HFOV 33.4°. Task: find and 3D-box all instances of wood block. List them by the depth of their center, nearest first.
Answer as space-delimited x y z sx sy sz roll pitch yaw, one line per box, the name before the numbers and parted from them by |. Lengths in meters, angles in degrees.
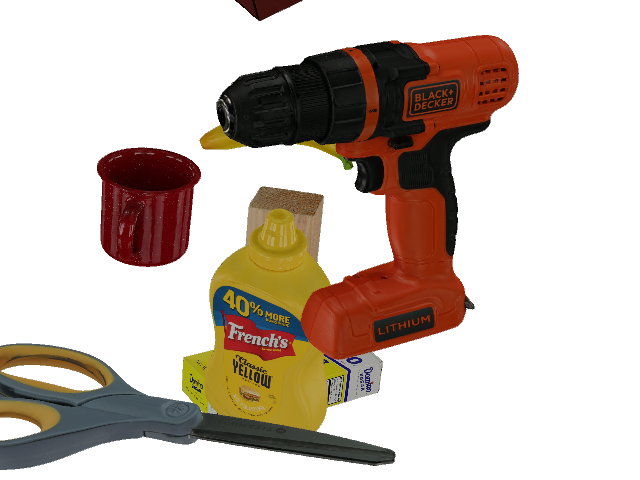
wood block | -0.055 0.041 1.453 0.090 0.206 0.090 8 22 5

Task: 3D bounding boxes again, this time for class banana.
banana | -0.047 -0.128 1.295 0.198 0.037 0.069 8 39 18

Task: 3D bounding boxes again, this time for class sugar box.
sugar box | -0.036 0.131 1.043 0.175 0.048 0.093 -14 32 -32

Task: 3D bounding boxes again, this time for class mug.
mug | -0.160 -0.023 0.967 0.093 0.081 0.117 9 29 1

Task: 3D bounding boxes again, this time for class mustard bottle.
mustard bottle | -0.036 0.059 0.781 0.096 0.192 0.058 23 39 20

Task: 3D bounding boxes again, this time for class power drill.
power drill | 0.028 -0.024 0.630 0.184 0.188 0.057 -12 32 -22

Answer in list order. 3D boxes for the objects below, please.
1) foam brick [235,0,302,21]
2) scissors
foam brick | -0.039 -0.240 0.944 0.078 0.051 0.053 -30 46 -14
scissors | -0.078 0.085 0.458 0.202 0.016 0.096 14 27 26
